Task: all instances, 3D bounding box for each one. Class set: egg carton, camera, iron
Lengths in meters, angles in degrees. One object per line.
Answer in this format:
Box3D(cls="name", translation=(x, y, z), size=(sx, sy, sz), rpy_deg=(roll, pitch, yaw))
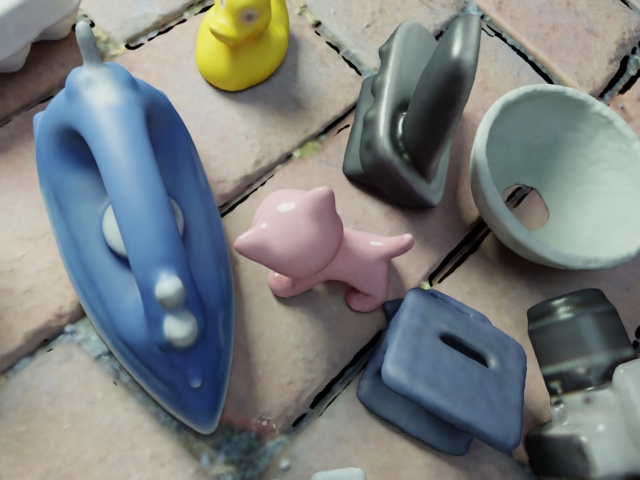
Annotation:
Box3D(cls="egg carton", translation=(-0.267, -0.175, 0.438), size=(0.107, 0.069, 0.150), rpy_deg=(38, 66, 3))
Box3D(cls="camera", translation=(0.227, 0.103, 0.432), size=(0.143, 0.100, 0.137), rpy_deg=(-10, 72, -16))
Box3D(cls="iron", translation=(-0.111, -0.003, 0.371), size=(0.119, 0.141, 0.258), rpy_deg=(-19, 75, -19))

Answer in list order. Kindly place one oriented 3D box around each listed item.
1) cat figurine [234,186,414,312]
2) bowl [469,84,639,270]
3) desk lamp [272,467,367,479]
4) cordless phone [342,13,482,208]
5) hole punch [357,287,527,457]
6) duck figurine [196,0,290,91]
Box3D(cls="cat figurine", translation=(0.004, 0.001, 0.408), size=(0.128, 0.117, 0.067), rpy_deg=(8, 68, -10))
Box3D(cls="bowl", translation=(0.195, -0.044, 0.494), size=(0.167, 0.074, 0.167), rpy_deg=(4, 69, -11))
Box3D(cls="desk lamp", translation=(0.012, 0.225, 0.275), size=(0.118, 0.213, 0.203), rpy_deg=(-4, 71, -14))
Box3D(cls="cordless phone", translation=(0.088, -0.121, 0.437), size=(0.094, 0.185, 0.147), rpy_deg=(12, 68, -8))
Box3D(cls="hole punch", translation=(0.092, 0.089, 0.411), size=(0.108, 0.091, 0.101), rpy_deg=(29, 66, -1))
Box3D(cls="duck figurine", translation=(-0.062, -0.189, 0.482), size=(0.077, 0.086, 0.105), rpy_deg=(31, 66, 0))
